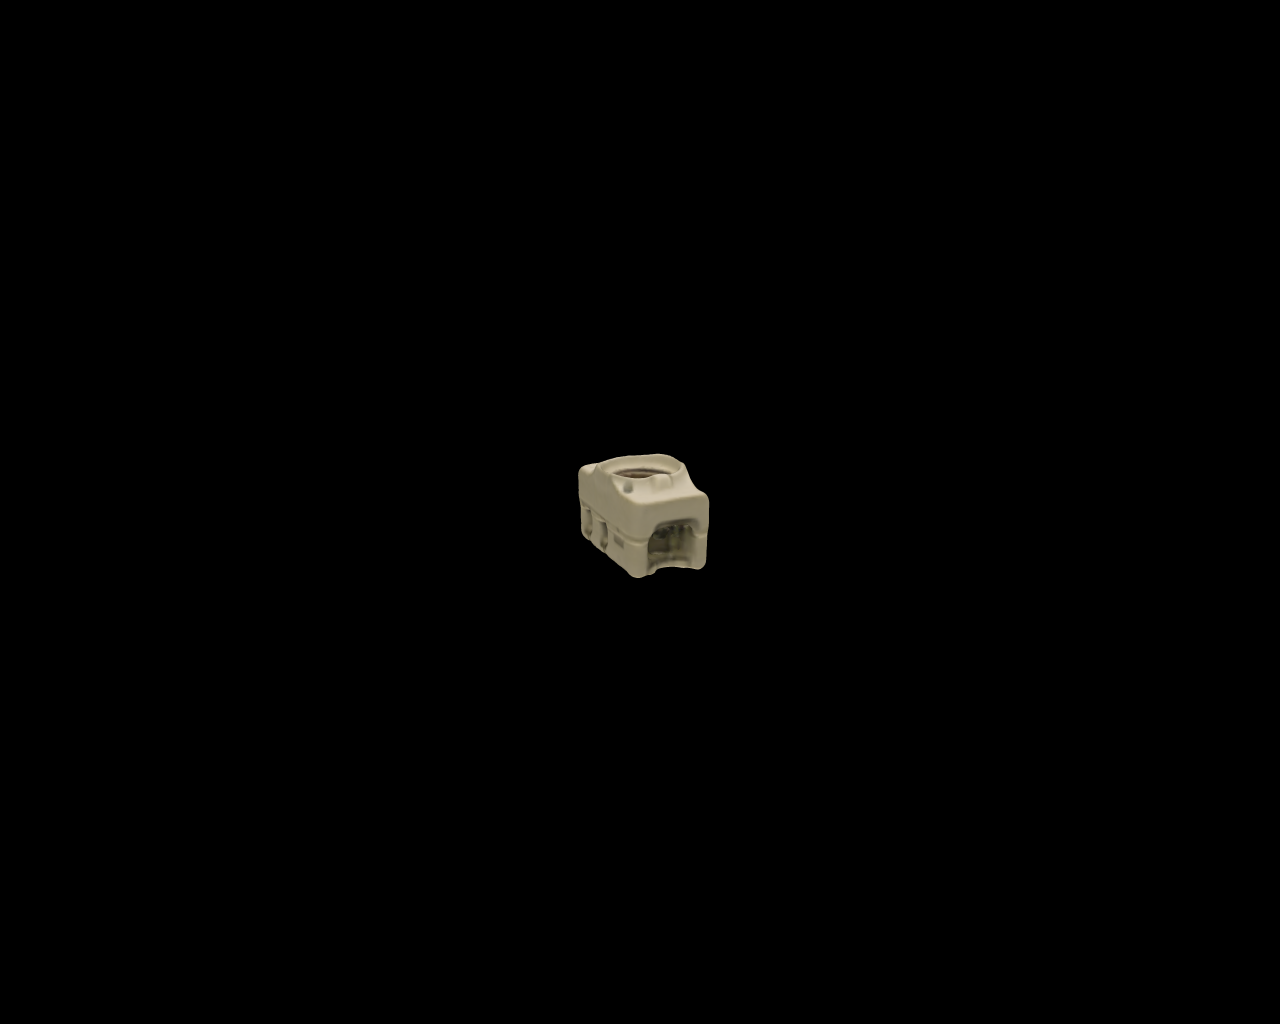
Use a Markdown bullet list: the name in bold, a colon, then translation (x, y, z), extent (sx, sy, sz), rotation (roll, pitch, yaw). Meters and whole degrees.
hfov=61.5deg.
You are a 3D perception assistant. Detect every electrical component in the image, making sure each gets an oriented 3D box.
- **electrical component**: translation (0.001, -0.003, 0.650), extent (0.050, 0.055, 0.089), rotation (-8, 20, -22)
